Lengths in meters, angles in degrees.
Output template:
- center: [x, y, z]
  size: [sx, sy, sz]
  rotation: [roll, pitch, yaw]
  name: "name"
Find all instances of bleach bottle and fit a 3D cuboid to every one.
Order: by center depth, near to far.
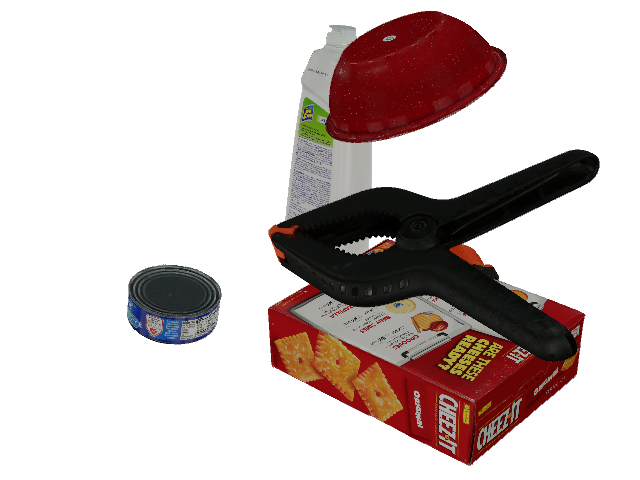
- center: [0.017, -0.099, 1.131]
  size: [0.067, 0.251, 0.103]
  rotation: [-12, 25, -44]
  name: "bleach bottle"

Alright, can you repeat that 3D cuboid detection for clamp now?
- center: [0.072, -0.003, 0.669]
  size: [0.210, 0.036, 0.164]
  rotation: [6, 46, 25]
  name: "clamp"

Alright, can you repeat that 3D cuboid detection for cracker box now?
- center: [0.087, 0.086, 0.905]
  size: [0.214, 0.072, 0.163]
  rotation: [22, 36, 37]
  name: "cracker box"

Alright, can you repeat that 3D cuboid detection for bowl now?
- center: [0.069, -0.145, 0.884]
  size: [0.162, 0.055, 0.162]
  rotation: [-21, 25, 10]
  name: "bowl"

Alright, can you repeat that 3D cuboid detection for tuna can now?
- center: [-0.136, 0.059, 0.991]
  size: [0.086, 0.034, 0.086]
  rotation: [8, 30, -5]
  name: "tuna can"

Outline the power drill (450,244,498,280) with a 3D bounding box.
- center: [0.167, 0.118, 1.149]
  size: [0.057, 0.188, 0.184]
  rotation: [-2, 24, -4]
  name: "power drill"
